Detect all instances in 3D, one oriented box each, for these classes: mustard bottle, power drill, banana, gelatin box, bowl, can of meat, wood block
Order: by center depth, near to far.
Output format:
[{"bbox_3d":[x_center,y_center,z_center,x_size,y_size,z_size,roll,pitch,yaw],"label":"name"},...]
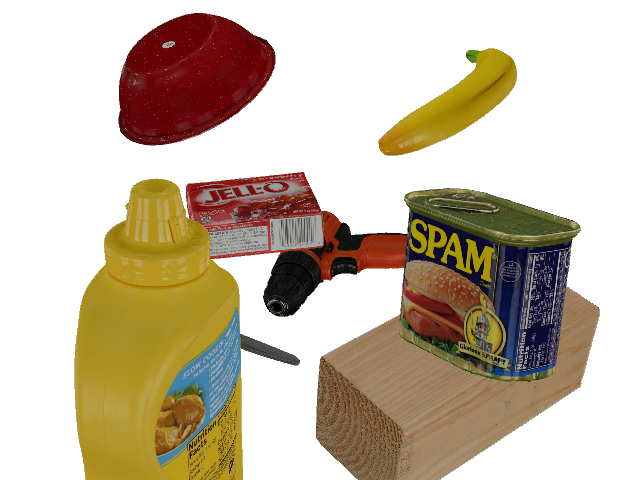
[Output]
[{"bbox_3d":[-0.065,0.065,0.446,0.058,0.192,0.096,12,28,18],"label":"mustard bottle"},{"bbox_3d":[0.089,0.023,0.592,0.057,0.084,0.102,-7,19,-34],"label":"can of meat"},{"bbox_3d":[-0.047,-0.019,0.750,0.089,0.030,0.073,-6,27,-9],"label":"gelatin box"},{"bbox_3d":[0.104,0.102,0.813,0.205,0.090,0.091,-25,45,-32],"label":"wood block"},{"bbox_3d":[0.122,-0.122,0.916,0.070,0.037,0.197,-14,21,40],"label":"banana"},{"bbox_3d":[-0.125,-0.160,0.978,0.162,0.162,0.055,0,-44,32],"label":"bowl"},{"bbox_3d":[0.045,0.028,1.125,0.188,0.057,0.184,5,31,15],"label":"power drill"}]

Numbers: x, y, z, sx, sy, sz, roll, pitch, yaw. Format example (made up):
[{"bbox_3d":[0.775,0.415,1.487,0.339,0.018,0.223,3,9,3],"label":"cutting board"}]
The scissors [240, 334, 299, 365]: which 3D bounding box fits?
[{"bbox_3d":[-0.108,0.066,0.957,0.202,0.016,0.096,11,29,6],"label":"scissors"}]
